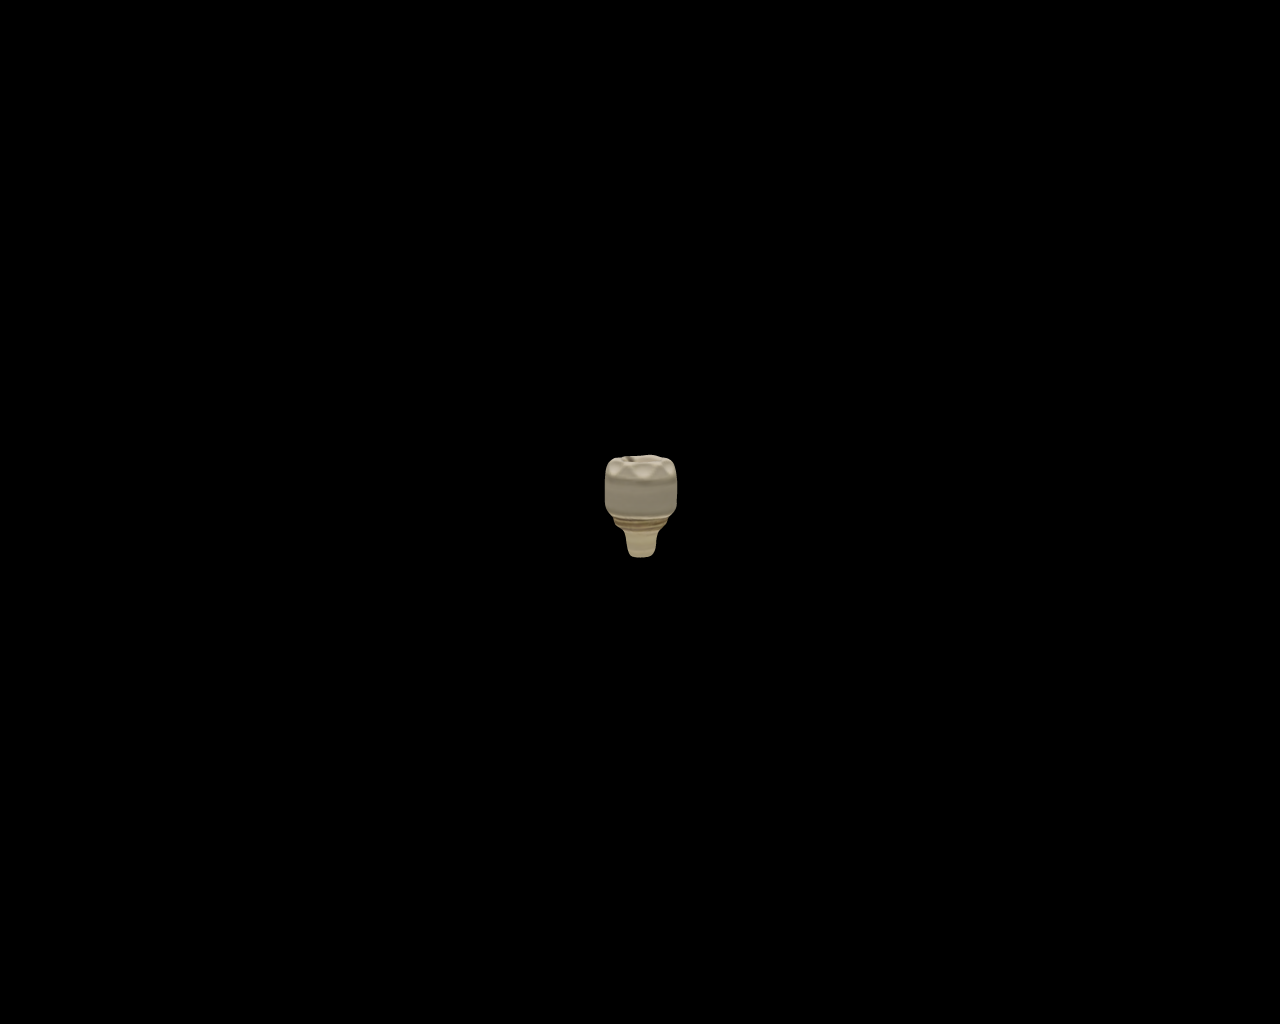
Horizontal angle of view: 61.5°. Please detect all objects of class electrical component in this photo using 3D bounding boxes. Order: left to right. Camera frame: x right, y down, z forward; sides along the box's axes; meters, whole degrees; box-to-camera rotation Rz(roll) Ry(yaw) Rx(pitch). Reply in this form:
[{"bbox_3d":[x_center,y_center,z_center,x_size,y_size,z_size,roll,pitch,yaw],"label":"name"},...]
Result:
[{"bbox_3d":[0.001,-0.003,0.650,0.043,0.062,0.043,0,12,0],"label":"electrical component"}]
